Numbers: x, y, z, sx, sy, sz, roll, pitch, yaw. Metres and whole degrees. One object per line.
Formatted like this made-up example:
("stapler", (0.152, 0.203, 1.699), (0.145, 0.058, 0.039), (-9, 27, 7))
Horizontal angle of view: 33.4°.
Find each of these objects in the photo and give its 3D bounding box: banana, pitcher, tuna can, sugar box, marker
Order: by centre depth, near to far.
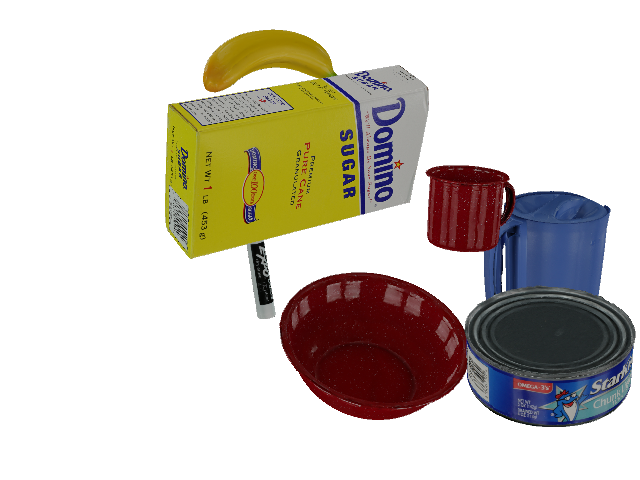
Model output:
("tuna can", (0.118, 0.059, 0.555), (0.086, 0.034, 0.086), (-4, 27, 2))
("sugar box", (-0.013, -0.053, 0.693), (0.175, 0.093, 0.048), (-14, 39, -28))
("banana", (-0.049, -0.177, 1.049), (0.197, 0.070, 0.037), (-10, -35, -46))
("marker", (-0.063, 0.019, 1.067), (0.020, 0.121, 0.020), (-7, 15, 2))
("pitcher", (0.295, 0.065, 1.400), (0.149, 0.243, 0.144), (4, 20, 15))

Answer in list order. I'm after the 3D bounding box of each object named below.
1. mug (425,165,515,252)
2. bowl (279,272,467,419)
("mug", (0.173, -0.037, 1.211), (0.117, 0.081, 0.093), (-9, 19, -33))
("bowl", (0.043, 0.100, 0.911), (0.162, 0.055, 0.162), (5, 39, -5))
